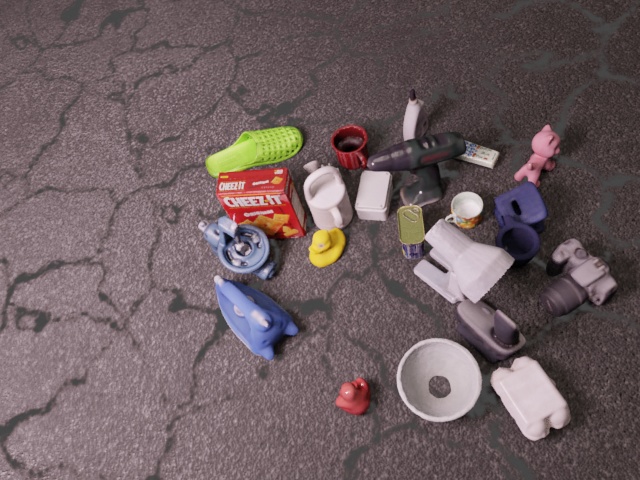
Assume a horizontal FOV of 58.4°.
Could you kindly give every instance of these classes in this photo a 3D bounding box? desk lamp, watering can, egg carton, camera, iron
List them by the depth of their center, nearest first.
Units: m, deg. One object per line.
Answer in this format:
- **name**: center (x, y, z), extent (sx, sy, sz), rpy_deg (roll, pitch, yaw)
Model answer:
- **egg carton**: center (0.409, 0.306, 1.115), extent (0.107, 0.069, 0.150), rpy_deg (-28, 59, -4)
- **camera**: center (0.522, 0.084, 1.195), extent (0.137, 0.101, 0.143), rpy_deg (-32, 60, -6)
- **desk lamp**: center (0.293, 0.053, 1.197), extent (0.202, 0.214, 0.118), rpy_deg (38, 75, 28)
- **iron**: center (-0.174, 0.146, 1.290), extent (0.257, 0.142, 0.119), rpy_deg (37, 75, 27)
- **watering can**: center (0.010, -0.113, 1.363), extent (0.101, 0.194, 0.172), rpy_deg (-45, 62, -13)

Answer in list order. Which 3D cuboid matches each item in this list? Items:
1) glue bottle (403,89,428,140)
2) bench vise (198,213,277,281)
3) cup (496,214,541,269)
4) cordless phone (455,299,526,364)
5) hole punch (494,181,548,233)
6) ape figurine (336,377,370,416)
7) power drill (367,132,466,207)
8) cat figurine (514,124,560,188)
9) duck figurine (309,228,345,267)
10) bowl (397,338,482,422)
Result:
- **glue bottle**: center (0.238, -0.317, 1.439), extent (0.037, 0.173, 0.078), rpy_deg (30, 71, 25)
- **bench vise**: center (-0.215, 0.005, 1.332), extent (0.207, 0.220, 0.121), rpy_deg (11, 64, 18)
- **cup**: center (0.427, 0.011, 1.261), extent (0.091, 0.095, 0.117), rpy_deg (-15, 59, 4)
- **cordless phone**: center (0.341, 0.159, 1.144), extent (0.094, 0.185, 0.147), rpy_deg (-43, 61, -12)
- **hole punch**: center (0.453, -0.064, 1.299), extent (0.101, 0.091, 0.108), rpy_deg (-16, 59, 4)
- **ape figurine**: center (0.066, 0.317, 1.171), extent (0.078, 0.092, 0.076), rpy_deg (-24, 59, -1)
- **power drill**: center (0.227, -0.162, 1.334), extent (0.229, 0.209, 0.075), rpy_deg (-23, 59, 0)
- **cat figurine**: center (0.518, -0.203, 1.346), extent (0.067, 0.118, 0.128), rpy_deg (33, 73, 26)
- **duck figurine**: center (0.012, 0.005, 1.360), extent (0.077, 0.086, 0.105), rpy_deg (36, 74, 27)
- **bowl**: center (0.241, 0.290, 1.158), extent (0.167, 0.075, 0.167), rpy_deg (-5, 60, 10)
